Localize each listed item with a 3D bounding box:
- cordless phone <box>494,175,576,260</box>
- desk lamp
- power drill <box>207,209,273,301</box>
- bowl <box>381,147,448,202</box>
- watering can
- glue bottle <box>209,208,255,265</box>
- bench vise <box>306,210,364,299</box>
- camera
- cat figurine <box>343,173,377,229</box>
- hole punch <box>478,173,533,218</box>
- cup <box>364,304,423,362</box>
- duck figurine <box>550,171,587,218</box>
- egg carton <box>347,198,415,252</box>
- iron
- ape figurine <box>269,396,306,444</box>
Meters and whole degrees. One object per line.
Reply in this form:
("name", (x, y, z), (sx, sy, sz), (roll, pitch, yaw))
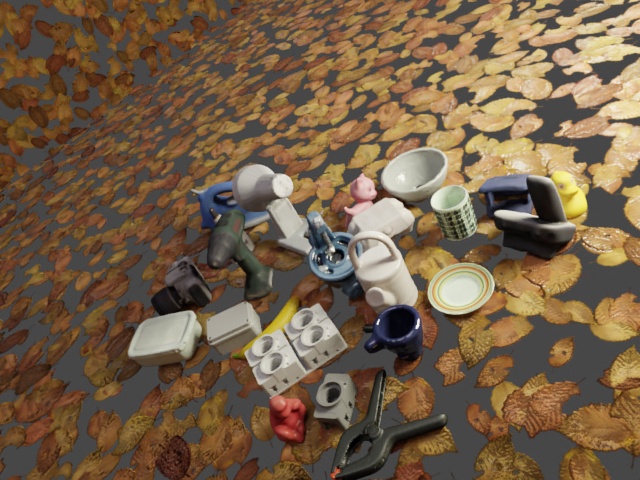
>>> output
("cordless phone", (0.403, -0.063, 1.102), (0.147, 0.185, 0.094), (15, 56, 42))
("desk lamp", (-0.100, -0.087, 1.429), (0.202, 0.214, 0.118), (19, 58, 44))
("power drill", (-0.190, 0.042, 1.344), (0.075, 0.209, 0.229), (-20, 39, 13))
("bowl", (0.237, -0.147, 1.395), (0.167, 0.075, 0.167), (-18, 39, 15))
("watering can", (0.121, 0.062, 1.134), (0.101, 0.195, 0.172), (-27, 38, 3))
("glue bottle", (-0.236, -0.019, 1.472), (0.037, 0.174, 0.078), (21, 60, 45))
("bench vise", (0.003, 0.012, 1.244), (0.122, 0.220, 0.206), (-44, 40, -19))
("camera", (-0.364, 0.121, 1.455), (0.137, 0.101, 0.142), (-34, 38, -6))
("cat figurine", (0.097, -0.098, 1.395), (0.067, 0.118, 0.128), (12, 53, 41))
("hole punch", (0.402, -0.110, 1.234), (0.108, 0.091, 0.101), (-3, 45, 30))
("cup", (0.143, 0.188, 1.057), (0.118, 0.095, 0.091), (-34, 38, -6))
("duck figurine", (0.495, -0.105, 1.173), (0.077, 0.086, 0.104), (-29, 37, 1))
("egg carton", (0.140, -0.032, 1.331), (0.150, 0.070, 0.107), (-32, 37, -3))
("iron", (-0.232, -0.114, 1.603), (0.257, 0.142, 0.118), (-13, 41, 21))
("ape figurine", (-0.065, 0.319, 1.045), (0.075, 0.092, 0.078), (19, 58, 44))
